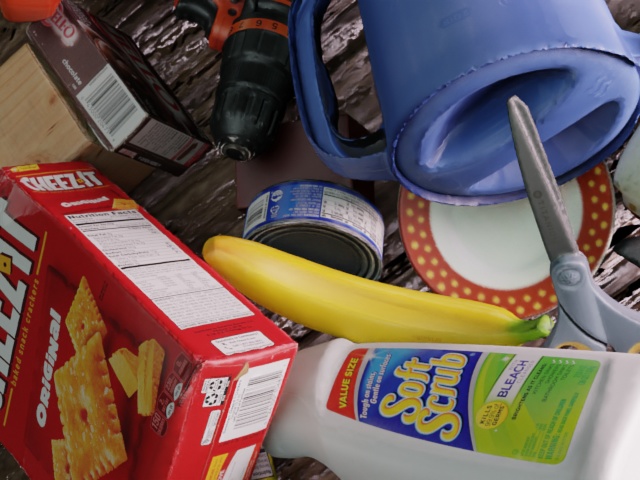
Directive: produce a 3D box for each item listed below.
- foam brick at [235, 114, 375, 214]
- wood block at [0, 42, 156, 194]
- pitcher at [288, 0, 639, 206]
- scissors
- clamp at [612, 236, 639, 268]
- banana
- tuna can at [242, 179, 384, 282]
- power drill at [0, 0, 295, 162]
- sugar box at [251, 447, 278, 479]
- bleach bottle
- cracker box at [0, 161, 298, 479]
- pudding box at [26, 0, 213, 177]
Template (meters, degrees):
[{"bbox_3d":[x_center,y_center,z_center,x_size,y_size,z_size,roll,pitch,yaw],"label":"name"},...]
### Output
[{"bbox_3d":[-0.009,-0.043,0.669,0.078,0.051,0.053,-6,79,20],"label":"foam brick"},{"bbox_3d":[-0.228,-0.025,0.730,0.206,0.090,0.090,-40,70,12],"label":"wood block"},{"bbox_3d":[0.068,-0.147,0.593,0.145,0.149,0.243,-50,44,47],"label":"pitcher"},{"bbox_3d":[0.145,0.022,0.532,0.096,0.016,0.202,-1,118,13],"label":"scissors"},{"bbox_3d":[0.233,0.049,0.566,0.172,0.039,0.120,-9,88,21],"label":"clamp"},{"bbox_3d":[0.031,0.035,0.611,0.198,0.070,0.037,11,55,8],"label":"banana"},{"bbox_3d":[-0.004,0.001,0.640,0.086,0.086,0.033,-7,54,20],"label":"tuna can"},{"bbox_3d":[-0.094,-0.145,0.655,0.187,0.057,0.184,18,58,-5],"label":"power drill"},{"bbox_3d":[-0.081,0.122,0.664,0.094,0.048,0.176,-28,74,35],"label":"sugar box"},{"bbox_3d":[0.050,0.099,0.552,0.251,0.068,0.102,0,39,38],"label":"bleach bottle"},{"bbox_3d":[-0.124,0.074,0.615,0.214,0.071,0.164,37,119,36],"label":"cracker box"},{"bbox_3d":[-0.131,-0.100,0.705,0.039,0.090,0.113,-40,71,13],"label":"pudding box"}]
